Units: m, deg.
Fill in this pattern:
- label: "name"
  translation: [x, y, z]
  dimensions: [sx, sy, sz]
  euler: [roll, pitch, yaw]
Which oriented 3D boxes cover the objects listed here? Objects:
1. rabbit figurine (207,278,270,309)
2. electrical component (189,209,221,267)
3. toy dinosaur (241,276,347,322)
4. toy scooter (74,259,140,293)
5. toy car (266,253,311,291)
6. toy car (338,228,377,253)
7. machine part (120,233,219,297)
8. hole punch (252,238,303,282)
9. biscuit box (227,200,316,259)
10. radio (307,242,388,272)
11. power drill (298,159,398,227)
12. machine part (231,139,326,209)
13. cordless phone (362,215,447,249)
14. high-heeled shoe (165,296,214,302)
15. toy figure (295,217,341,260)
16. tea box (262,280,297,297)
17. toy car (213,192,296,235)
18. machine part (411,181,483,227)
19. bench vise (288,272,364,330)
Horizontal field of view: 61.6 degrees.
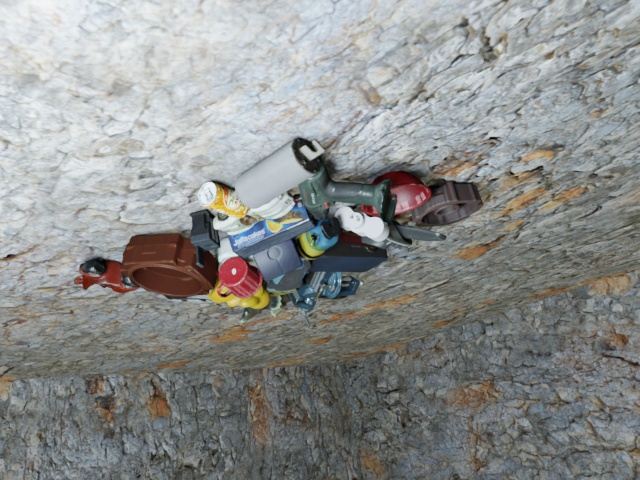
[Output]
- label: "rabbit figurine"
  translation: [-0.213, 0.139, 1.513]
  dimensions: [0.173, 0.122, 0.162]
  euler: [28, 165, -22]
- label: "electrical component"
  translation: [-0.262, -0.002, 1.226]
  dimensions: [0.048, 0.119, 0.074]
  euler: [-13, 156, 8]
- label: "toy dinosaur"
  translation: [-0.078, 0.171, 1.780]
  dimensions: [0.405, 0.131, 0.192]
  euler: [-9, 161, -19]
- label: "toy scooter"
  translation: [-0.567, 0.100, 1.417]
  dimensions: [0.135, 0.075, 0.183]
  euler: [-22, 153, 29]
- label: "toy car"
  translation: [-0.096, 0.071, 1.511]
  dimensions: [0.109, 0.103, 0.161]
  euler: [-1, 141, -29]
- label: "toy car"
  translation: [0.105, -0.013, 1.456]
  dimensions: [0.202, 0.053, 0.089]
  euler: [8, 144, -32]
- label: "machine part"
  translation: [-0.369, 0.068, 1.328]
  dimensions: [0.201, 0.087, 0.201]
  euler: [-3, 152, 15]
- label: "hole punch"
  translation: [-0.112, 0.030, 1.341]
  dimensions: [0.142, 0.092, 0.115]
  euler: [-24, 121, 3]
- label: "biscuit box"
  translation: [-0.116, -0.024, 1.276]
  dimensions: [0.203, 0.059, 0.062]
  euler: [-23, 159, 7]
- label: "radio"
  translation: [0.068, 0.041, 1.556]
  dimensions: [0.229, 0.073, 0.131]
  euler: [3, 157, -27]
- label: "power drill"
  translation: [0.056, -0.089, 1.136]
  dimensions: [0.208, 0.086, 0.231]
  euler: [17, 161, 22]
- label: "machine part"
  translation: [-0.084, -0.126, 1.042]
  dimensions: [0.243, 0.079, 0.079]
  euler: [-26, 154, 35]
- label: "cordless phone"
  translation: [0.210, -0.019, 1.346]
  dimensions: [0.184, 0.088, 0.146]
  euler: [8, 174, 43]
- label: "high-heeled shoe"
  translation: [-0.358, 0.145, 1.649]
  dimensions: [0.145, 0.086, 0.248]
  euler: [2, -177, 44]
- label: "toy figure"
  translation: [-0.006, -0.003, 1.356]
  dimensions: [0.082, 0.089, 0.180]
  euler: [5, 168, -24]
- label: "tea box"
  translation: [-0.162, 0.121, 1.621]
  dimensions: [0.170, 0.098, 0.068]
  euler: [-15, 160, 7]
- label: "toy car"
  translation: [-0.149, -0.063, 1.205]
  dimensions: [0.202, 0.056, 0.073]
  euler: [-19, 157, 25]
- label: "machine part"
  translation: [0.317, -0.088, 1.355]
  dimensions: [0.179, 0.056, 0.179]
  euler: [-9, 160, -3]
- label: "bench vise"
  translation: [0.029, 0.153, 1.694]
  dimensions: [0.240, 0.129, 0.223]
  euler: [3, 113, -32]
